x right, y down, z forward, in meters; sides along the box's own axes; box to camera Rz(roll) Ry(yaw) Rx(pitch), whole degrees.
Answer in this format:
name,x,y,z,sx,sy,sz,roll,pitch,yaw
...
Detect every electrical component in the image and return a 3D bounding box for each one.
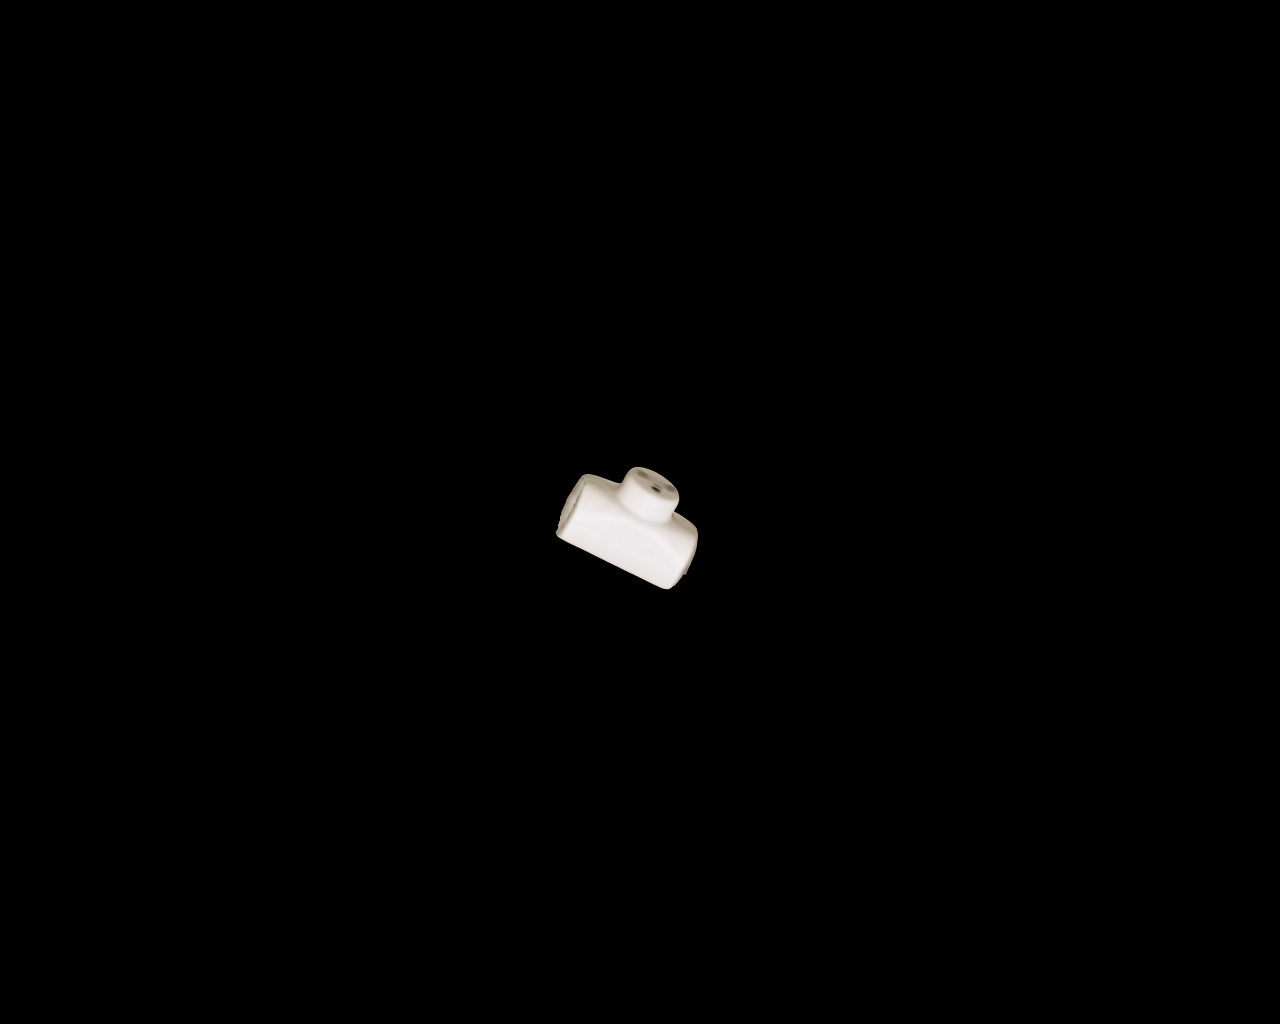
name,x,y,z,sx,sy,sz,roll,pitch,yaw
electrical component,0.001,-0.003,0.650,0.077,0.079,0.044,26,21,-11
